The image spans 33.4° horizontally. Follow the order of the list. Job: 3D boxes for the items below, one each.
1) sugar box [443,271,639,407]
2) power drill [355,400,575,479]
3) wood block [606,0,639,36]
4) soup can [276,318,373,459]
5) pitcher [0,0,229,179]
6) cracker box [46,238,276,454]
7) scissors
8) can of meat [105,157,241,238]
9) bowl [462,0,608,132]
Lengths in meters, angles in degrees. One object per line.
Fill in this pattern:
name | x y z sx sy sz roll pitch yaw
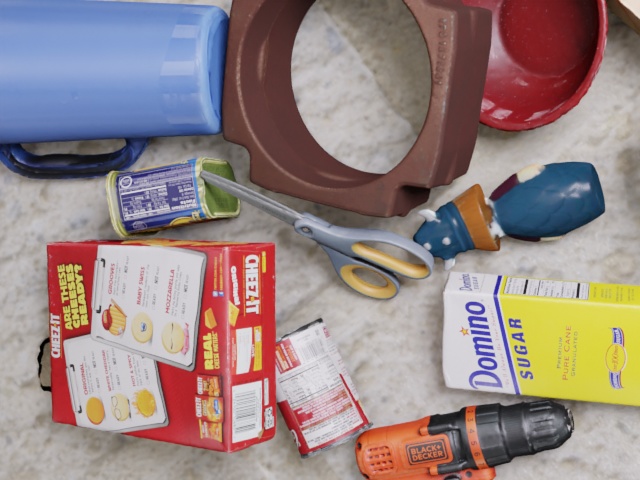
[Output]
sugar box | 0.187 0.079 0.853 0.176 0.048 0.093 2 114 13
power drill | 0.134 0.231 0.885 0.185 0.057 0.187 -13 87 19
wood block | 0.316 -0.229 0.787 0.090 0.090 0.206 45 104 9
soup can | -0.007 0.126 0.909 0.068 0.068 0.102 -26 86 15
pitcher | -0.195 -0.136 0.922 0.243 0.149 0.145 2 79 12
cracker box | -0.136 0.082 0.908 0.214 0.071 0.164 1 93 37
scissors | -0.006 0.001 0.885 0.202 0.096 0.016 17 55 3
can of meat | -0.122 -0.038 0.913 0.084 0.102 0.057 -10 90 13
bowl | 0.162 -0.168 0.832 0.162 0.055 0.162 15 113 40
